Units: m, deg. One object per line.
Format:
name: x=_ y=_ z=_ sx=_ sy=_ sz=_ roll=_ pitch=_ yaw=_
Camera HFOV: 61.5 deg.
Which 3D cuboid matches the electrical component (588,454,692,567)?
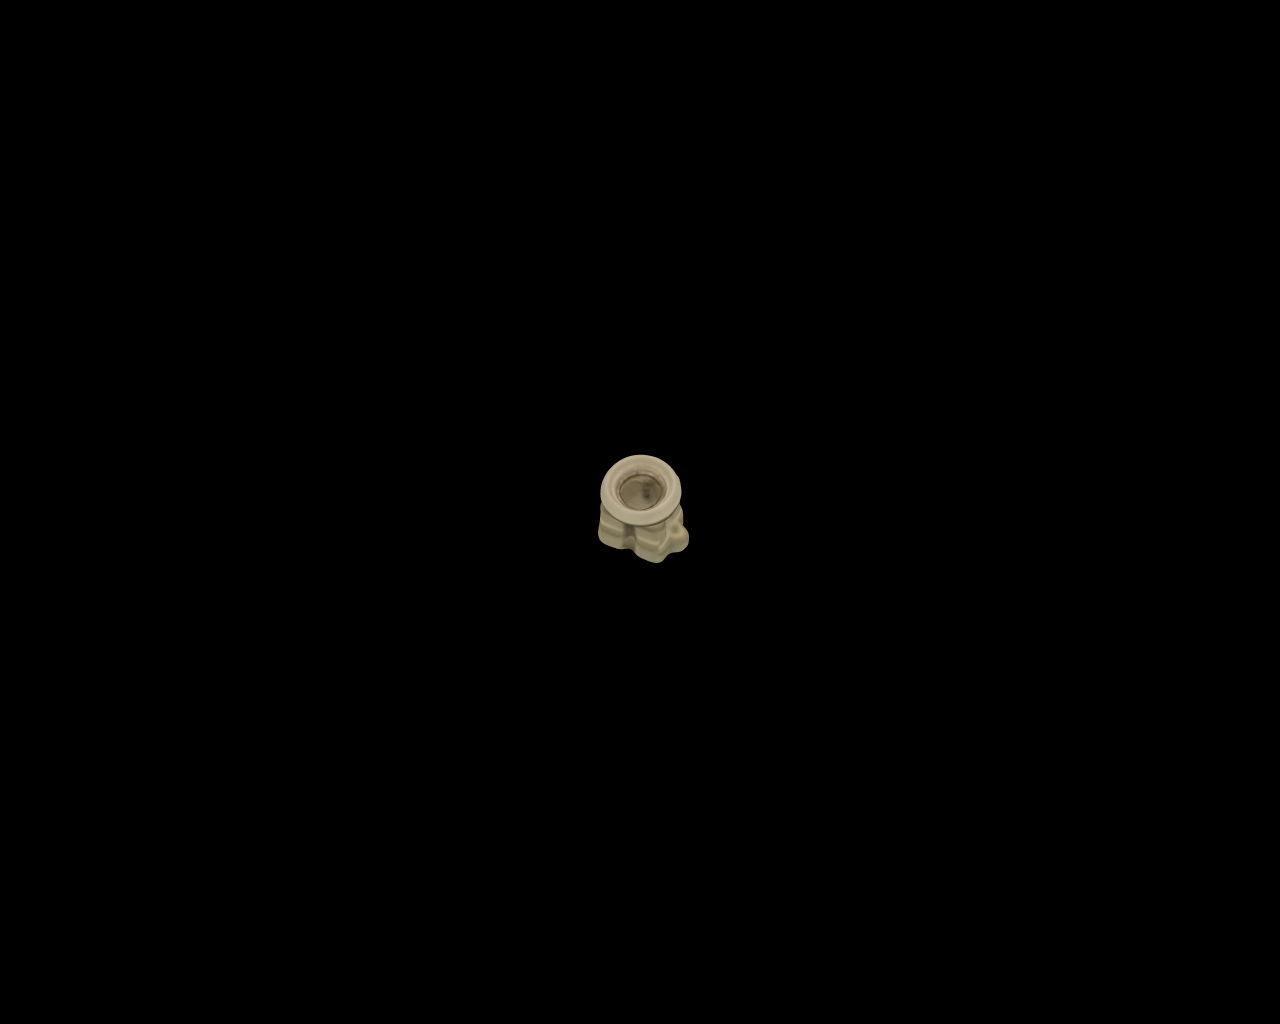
electrical component: x=0.001 y=-0.003 z=0.650 sx=0.066 sy=0.048 sz=0.055 roll=20 pitch=-31 yaw=13
